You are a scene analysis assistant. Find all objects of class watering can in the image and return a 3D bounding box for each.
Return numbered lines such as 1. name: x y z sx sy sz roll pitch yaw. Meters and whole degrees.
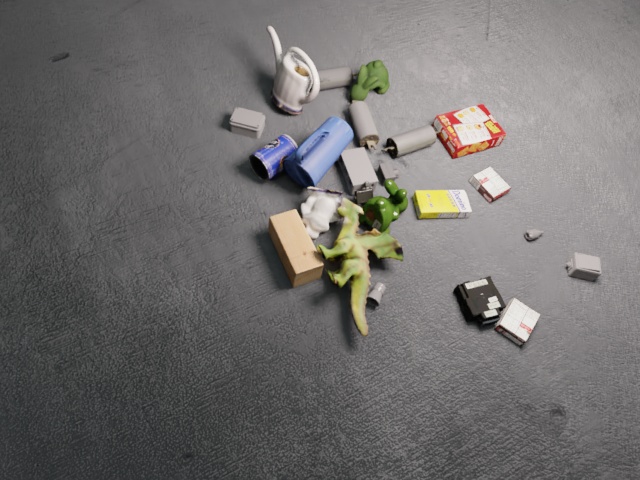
1. watering can: -0.118 -0.603 1.866 0.105 0.219 0.353 -14 55 -39

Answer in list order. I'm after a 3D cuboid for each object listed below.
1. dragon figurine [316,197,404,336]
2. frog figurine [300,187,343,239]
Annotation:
1. dragon figurine: 0.132 0.056 1.505 0.244 0.120 0.417 -22 66 -11
2. frog figurine: 0.005 -0.082 1.625 0.137 0.123 0.159 10 93 -10
